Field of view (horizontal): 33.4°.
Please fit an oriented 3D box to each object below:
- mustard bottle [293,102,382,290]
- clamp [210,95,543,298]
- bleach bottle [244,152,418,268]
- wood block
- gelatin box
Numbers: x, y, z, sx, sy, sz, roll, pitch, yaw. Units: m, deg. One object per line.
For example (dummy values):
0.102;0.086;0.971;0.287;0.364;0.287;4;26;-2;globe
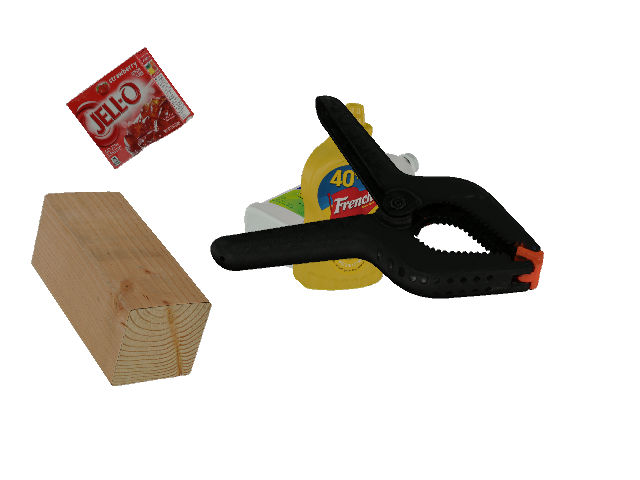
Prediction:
0.026;-0.046;1.099;0.096;0.192;0.058;-3;21;-22;mustard bottle
0.042;-0.008;0.713;0.210;0.164;0.036;27;-31;22;clamp
0.028;-0.053;1.344;0.103;0.068;0.250;27;43;35;bleach bottle
-0.205;0.042;1.072;0.090;0.091;0.206;-4;35;-38;wood block
-0.169;-0.115;0.942;0.089;0.073;0.030;-28;15;26;gelatin box
